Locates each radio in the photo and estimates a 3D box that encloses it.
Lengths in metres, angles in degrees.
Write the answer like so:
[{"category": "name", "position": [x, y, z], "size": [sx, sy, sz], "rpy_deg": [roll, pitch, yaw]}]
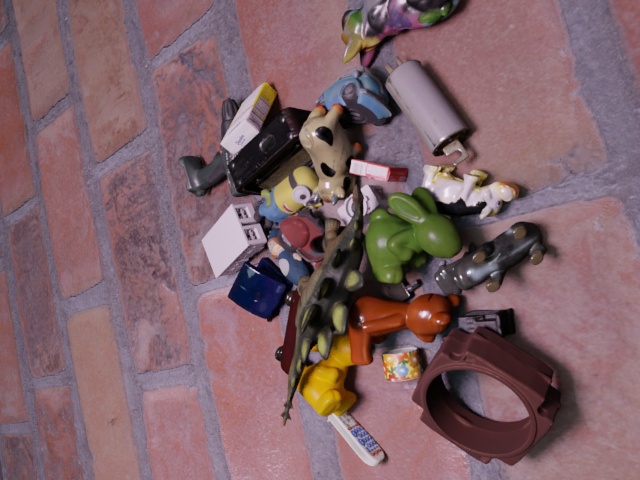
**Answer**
[{"category": "radio", "position": [-0.086, -0.183, 1.154], "size": [0.229, 0.131, 0.073], "rpy_deg": [-37, 69, 33]}]

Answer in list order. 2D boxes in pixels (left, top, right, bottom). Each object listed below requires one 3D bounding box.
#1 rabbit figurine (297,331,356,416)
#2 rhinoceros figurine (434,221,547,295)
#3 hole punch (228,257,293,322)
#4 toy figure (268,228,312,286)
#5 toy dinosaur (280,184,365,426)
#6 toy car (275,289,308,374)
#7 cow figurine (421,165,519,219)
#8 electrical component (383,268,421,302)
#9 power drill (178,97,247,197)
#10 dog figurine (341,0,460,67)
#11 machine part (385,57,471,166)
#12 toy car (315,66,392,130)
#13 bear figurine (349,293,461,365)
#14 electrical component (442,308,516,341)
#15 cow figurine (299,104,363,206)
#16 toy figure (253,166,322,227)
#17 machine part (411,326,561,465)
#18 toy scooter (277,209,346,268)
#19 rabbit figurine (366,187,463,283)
[{"category": "rabbit figurine", "position": [0.033, 0.257, 1.117], "size": [0.173, 0.121, 0.163], "rpy_deg": [-53, 50, 8]}, {"category": "rhinoceros figurine", "position": [0.280, 0.031, 0.901], "size": [0.190, 0.112, 0.073], "rpy_deg": [-34, 101, 20]}, {"category": "hole punch", "position": [-0.139, 0.113, 1.242], "size": [0.116, 0.092, 0.142], "rpy_deg": [39, 112, 25]}, {"category": "toy figure", "position": [-0.075, 0.033, 1.206], "size": [0.064, 0.057, 0.155], "rpy_deg": [-46, 64, 16]}, {"category": "toy dinosaur", "position": [0.005, 0.121, 1.018], "size": [0.105, 0.199, 0.470], "rpy_deg": [16, 106, -3]}, {"category": "toy car", "position": [-0.049, 0.205, 1.198], "size": [0.089, 0.053, 0.202], "rpy_deg": [25, 107, 54]}, {"category": "cow figurine", "position": [0.256, -0.074, 0.936], "size": [0.168, 0.068, 0.098], "rpy_deg": [22, 112, 38]}, {"category": "electrical component", "position": [0.152, 0.092, 1.055], "size": [0.094, 0.021, 0.063], "rpy_deg": [-42, 68, 32]}, {"category": "power drill", "position": [-0.249, -0.205, 1.314], "size": [0.207, 0.086, 0.232], "rpy_deg": [-17, 89, 31]}, {"category": "dog figurine", "position": [0.132, -0.404, 0.994], "size": [0.192, 0.108, 0.219], "rpy_deg": [47, 123, 23]}, {"category": "machine part", "position": [0.193, -0.238, 0.970], "size": [0.079, 0.079, 0.243], "rpy_deg": [-43, 67, 31]}, {"category": "toy car", "position": [0.072, -0.284, 1.056], "size": [0.162, 0.109, 0.103], "rpy_deg": [3, 69, 51]}, {"category": "bear figurine", "position": [0.156, 0.157, 0.987], "size": [0.196, 0.120, 0.131], "rpy_deg": [1, 112, 22]}, {"category": "electrical component", "position": [0.271, 0.150, 0.936], "size": [0.119, 0.075, 0.047], "rpy_deg": [-9, 88, 40]}, {"category": "cow figurine", "position": [0.021, -0.154, 1.058], "size": [0.086, 0.194, 0.127], "rpy_deg": [17, 58, 42]}, {"category": "toy figure", "position": [-0.072, -0.095, 1.182], "size": [0.180, 0.082, 0.089], "rpy_deg": [-27, 74, 39]}, {"category": "machine part", "position": [0.269, 0.260, 0.887], "size": [0.202, 0.087, 0.200], "rpy_deg": [33, 129, 16]}, {"category": "toy scooter", "position": [-0.002, -0.003, 1.132], "size": [0.184, 0.075, 0.135], "rpy_deg": [45, 120, 17]}, {"category": "rabbit figurine", "position": [0.174, -0.012, 0.947], "size": [0.170, 0.121, 0.159], "rpy_deg": [-8, 96, 47]}]
